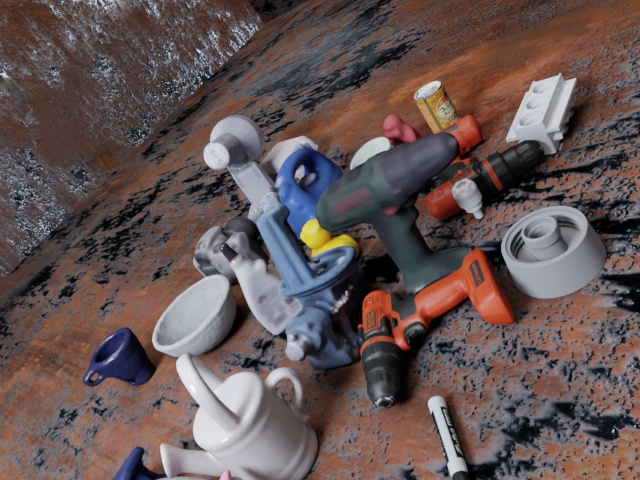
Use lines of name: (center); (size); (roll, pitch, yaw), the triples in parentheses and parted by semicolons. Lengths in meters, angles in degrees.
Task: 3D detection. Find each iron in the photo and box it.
iron: (-0.026, -0.113, 1.101); (0.118, 0.142, 0.258); (-21, 32, 30)

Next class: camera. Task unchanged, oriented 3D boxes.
camera: (-0.173, 0.009, 1.139); (0.142, 0.101, 0.137); (-11, 38, 42)

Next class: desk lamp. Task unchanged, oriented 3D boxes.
desk lamp: (-0.163, -0.152, 1.246); (0.117, 0.214, 0.203); (-29, 29, 18)

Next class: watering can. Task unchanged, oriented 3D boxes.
watering can: (-0.101, 0.206, 0.651); (0.100, 0.194, 0.173); (5, 50, 53)

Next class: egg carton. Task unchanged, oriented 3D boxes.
egg carton: (-0.070, -0.186, 1.345); (0.149, 0.069, 0.107); (-5, 42, 47)

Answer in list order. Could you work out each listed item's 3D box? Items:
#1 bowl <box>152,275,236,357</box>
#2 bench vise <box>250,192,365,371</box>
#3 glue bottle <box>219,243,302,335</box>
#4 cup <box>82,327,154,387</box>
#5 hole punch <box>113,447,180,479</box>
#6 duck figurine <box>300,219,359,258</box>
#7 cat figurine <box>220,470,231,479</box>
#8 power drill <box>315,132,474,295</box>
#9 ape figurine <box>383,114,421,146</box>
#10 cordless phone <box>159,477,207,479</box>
bowl: (-0.204, 0.145, 0.999); (0.167, 0.075, 0.167); (-29, 29, 18)
bench vise: (-0.012, 0.049, 0.754); (0.121, 0.220, 0.207); (-31, 28, 14)
glue bottle: (-0.095, 0.066, 0.879); (0.078, 0.173, 0.037); (-41, 28, -5)
cup: (-0.356, 0.230, 1.030); (0.091, 0.095, 0.118); (4, 49, 53)
hole punch: (-0.253, 0.342, 0.742); (0.101, 0.091, 0.108); (-27, 30, 21)
duck figurine: (0.009, 0.003, 0.945); (0.104, 0.086, 0.078); (6, 50, 53)
cat figurine: (-0.095, 0.307, 0.576); (0.067, 0.118, 0.128); (-10, 39, 43)
power drill: (0.113, -0.027, 0.731); (0.228, 0.209, 0.076); (-13, 37, 40)
ape figurine: (0.148, -0.192, 1.065); (0.076, 0.092, 0.077); (-46, 28, -14)
cordless phone: (-0.186, 0.302, 0.620); (0.094, 0.185, 0.147); (-35, 28, 6)
